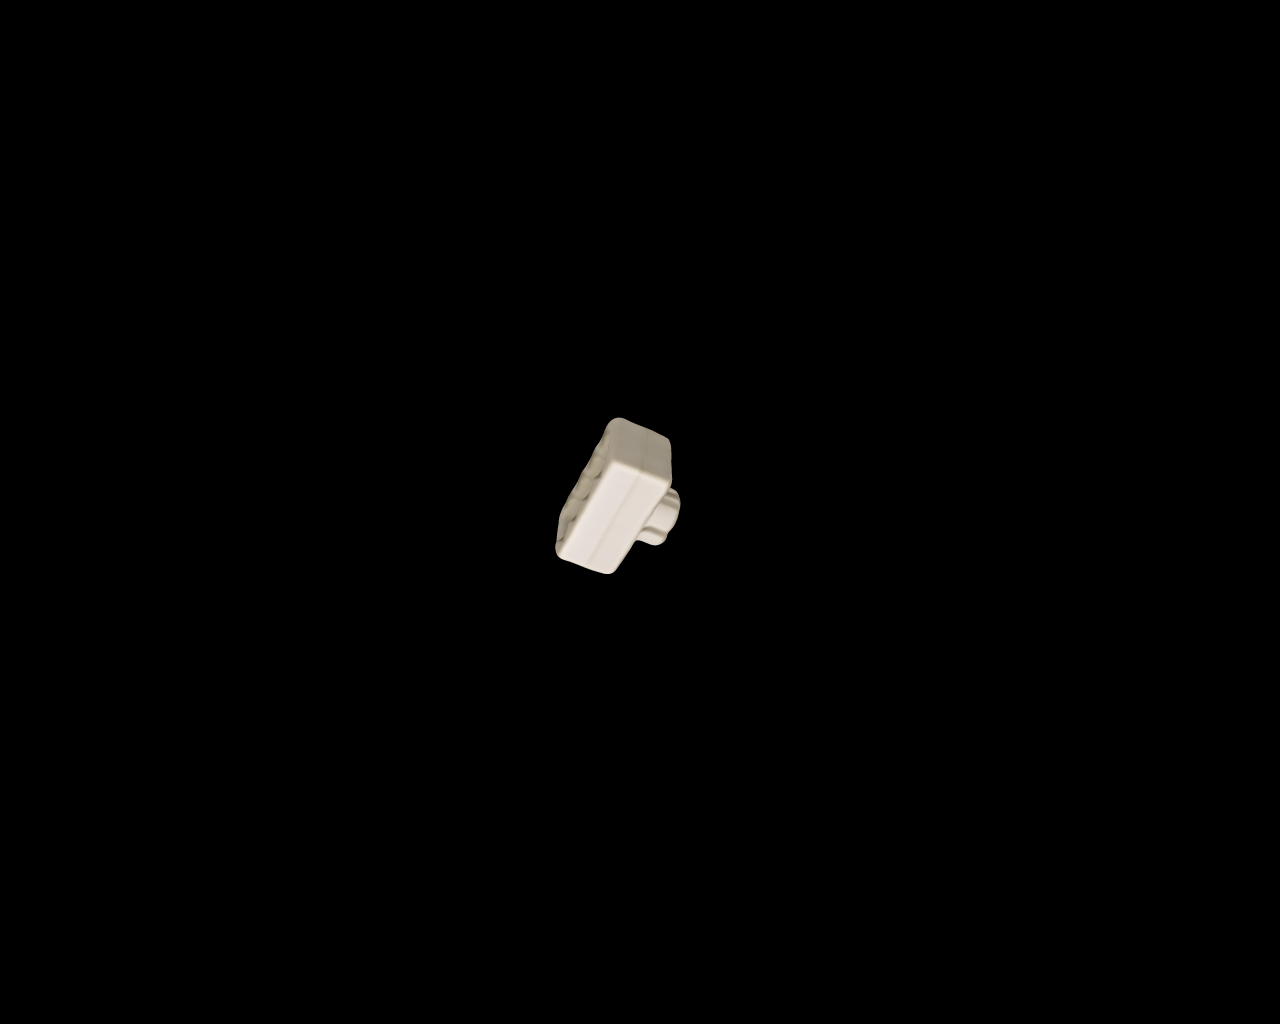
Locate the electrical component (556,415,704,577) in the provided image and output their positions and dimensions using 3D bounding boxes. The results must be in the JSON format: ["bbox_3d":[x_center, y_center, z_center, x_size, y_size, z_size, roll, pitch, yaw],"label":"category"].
[{"bbox_3d":[0.001,-0.003,0.650,0.076,0.083,0.047,21,36,-16],"label":"electrical component"}]
